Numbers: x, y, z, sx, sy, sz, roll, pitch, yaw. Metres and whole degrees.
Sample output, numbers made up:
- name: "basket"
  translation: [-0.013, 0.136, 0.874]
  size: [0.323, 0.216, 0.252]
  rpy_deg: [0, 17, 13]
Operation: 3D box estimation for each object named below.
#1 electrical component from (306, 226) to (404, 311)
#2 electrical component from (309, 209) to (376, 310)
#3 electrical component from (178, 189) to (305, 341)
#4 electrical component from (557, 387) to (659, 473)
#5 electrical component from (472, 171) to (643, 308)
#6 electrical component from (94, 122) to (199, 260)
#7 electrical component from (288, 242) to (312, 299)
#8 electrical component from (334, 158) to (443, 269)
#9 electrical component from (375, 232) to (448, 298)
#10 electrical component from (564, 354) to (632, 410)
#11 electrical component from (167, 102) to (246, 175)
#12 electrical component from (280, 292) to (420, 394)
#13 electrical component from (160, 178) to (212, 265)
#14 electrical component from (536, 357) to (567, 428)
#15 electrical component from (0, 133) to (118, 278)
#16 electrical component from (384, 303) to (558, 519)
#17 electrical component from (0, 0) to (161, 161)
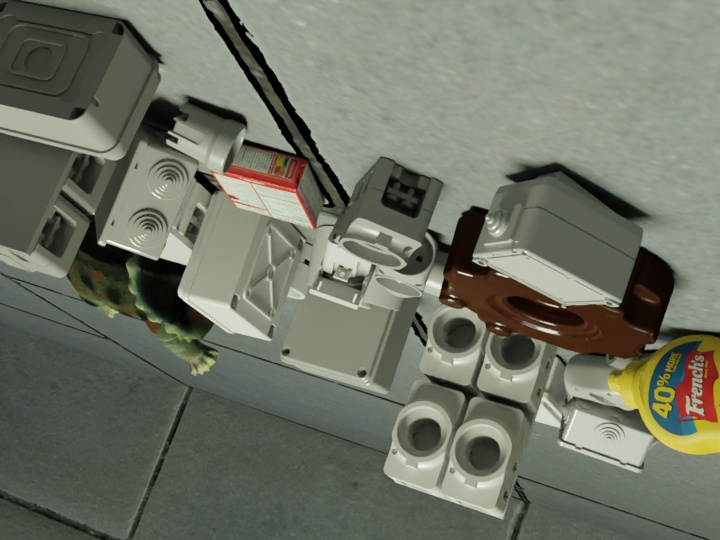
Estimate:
- name: "electrical component"
  translation: [0.000, 0.000, 0.988]
  size: [0.099, 0.064, 0.099]
  rpy_deg: [16, 180, 0]
- name: "electrical component"
  translation: [-0.008, -0.012, 0.885]
  size: [0.042, 0.081, 0.063]
  rpy_deg: [18, 138, 5]
- name: "electrical component"
  translation: [-0.105, -0.003, 0.983]
  size: [0.056, 0.108, 0.108]
  rpy_deg: [12, 164, 21]
- name: "electrical component"
  translation: [0.255, 0.151, 1.101]
  size: [0.100, 0.048, 0.099]
  rpy_deg: [19, -151, 7]
- name: "electrical component"
  translation: [0.121, -0.022, 0.682]
  size: [0.096, 0.061, 0.062]
  rpy_deg: [26, 167, -22]
- name: "electrical component"
  translation: [-0.165, -0.063, 0.830]
  size: [0.048, 0.099, 0.099]
  rpy_deg: [21, -168, -21]
- name: "electrical component"
  translation: [-0.069, -0.002, 1.064]
  size: [0.055, 0.047, 0.055]
  rpy_deg: [19, 166, 5]
- name: "electrical component"
  translation: [0.018, -0.037, 0.785]
  size: [0.050, 0.055, 0.089]
  rpy_deg: [22, 166, -8]
- name: "electrical component"
  translation: [0.056, 0.000, 0.897]
  size: [0.079, 0.044, 0.077]
  rpy_deg: [20, 166, 4]
- name: "electrical component"
  translation: [0.254, 0.113, 1.051]
  size: [0.079, 0.043, 0.077]
  rpy_deg: [30, 164, -34]
- name: "electrical component"
  translation: [-0.112, -0.096, 0.779]
  size: [0.046, 0.040, 0.040]
  rpy_deg: [26, 166, 1]
- name: "electrical component"
  translation: [-0.010, 0.057, 1.080]
  size: [0.109, 0.108, 0.056]
  rpy_deg: [13, 167, 29]
- name: "electrical component"
  translation: [-0.181, -0.059, 0.974]
  size: [0.089, 0.061, 0.150]
  rpy_deg: [15, 165, 22]
- name: "electrical component"
  translation: [0.173, 0.122, 1.178]
  size: [0.109, 0.056, 0.109]
  rpy_deg: [13, 164, 29]
- name: "electrical component"
  translation: [-0.230, -0.079, 0.777]
  size: [0.089, 0.150, 0.061]
  rpy_deg: [16, 165, 19]
- name: "electrical component"
  translation: [0.103, 0.113, 0.965]
  size: [0.105, 0.186, 0.060]
  rpy_deg: [15, 165, 21]
- name: "electrical component"
  translation: [-0.199, -0.125, 0.711]
  size: [0.113, 0.078, 0.057]
  rpy_deg: [15, 163, 22]
